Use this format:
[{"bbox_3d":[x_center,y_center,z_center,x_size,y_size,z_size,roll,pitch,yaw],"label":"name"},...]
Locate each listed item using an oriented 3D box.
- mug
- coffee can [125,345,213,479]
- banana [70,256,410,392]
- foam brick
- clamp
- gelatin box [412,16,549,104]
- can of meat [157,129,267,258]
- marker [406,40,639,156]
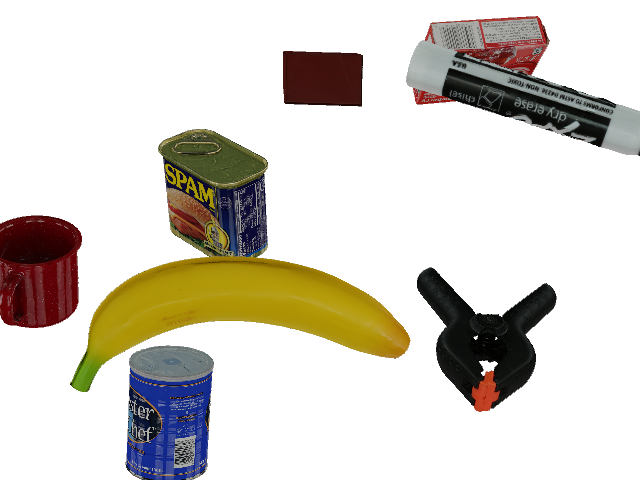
[{"bbox_3d":[-0.286,0.039,1.055,0.093,0.081,0.117,9,32,5],"label":"mug"},{"bbox_3d":[-0.187,0.213,1.317,0.103,0.140,0.103,4,15,-1],"label":"coffee can"},{"bbox_3d":[-0.046,0.042,0.615,0.197,0.069,0.037,-5,20,-6],"label":"banana"},{"bbox_3d":[0.002,-0.161,1.063,0.078,0.051,0.053,1,12,-4],"label":"foam brick"},{"bbox_3d":[0.146,0.077,0.877,0.120,0.039,0.171,-2,33,0],"label":"clamp"},{"bbox_3d":[0.120,-0.137,0.817,0.089,0.030,0.073,-5,-23,-11],"label":"gelatin box"},{"bbox_3d":[-0.091,-0.037,0.917,0.057,0.084,0.102,-28,41,-34],"label":"can of meat"},{"bbox_3d":[0.092,-0.050,0.408,0.121,0.020,0.020,20,4,13],"label":"marker"}]
